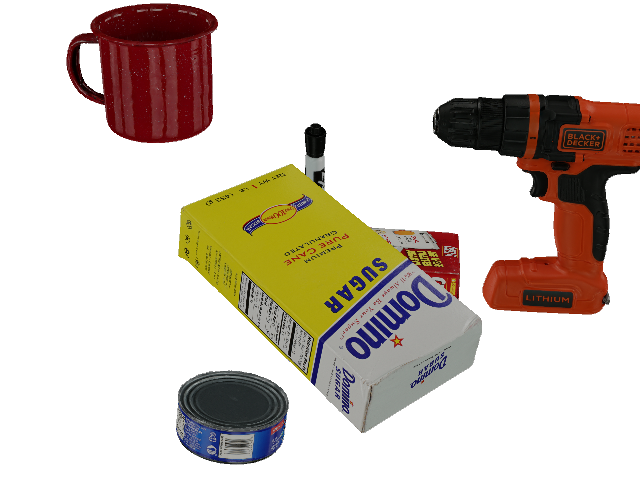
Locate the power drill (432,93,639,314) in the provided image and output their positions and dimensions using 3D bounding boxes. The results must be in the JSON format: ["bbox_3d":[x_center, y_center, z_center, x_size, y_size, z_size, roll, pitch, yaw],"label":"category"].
[{"bbox_3d":[0.181,-0.031,0.892,0.184,0.188,0.057,4,29,5],"label":"power drill"}]

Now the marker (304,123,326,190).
[{"bbox_3d":[-0.005,-0.051,0.953,0.020,0.121,0.020,1,38,-1],"label":"marker"}]

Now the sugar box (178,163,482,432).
[{"bbox_3d":[0.002,0.027,0.638,0.093,0.048,0.176,-26,49,-34],"label":"sugar box"}]

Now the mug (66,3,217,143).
[{"bbox_3d":[-0.134,-0.126,0.802,0.117,0.081,0.093,5,30,6],"label":"mug"}]

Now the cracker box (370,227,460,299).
[{"bbox_3d":[0.038,0.037,1.132,0.214,0.072,0.164,4,15,6],"label":"cracker box"}]

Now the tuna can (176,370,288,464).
[{"bbox_3d":[-0.069,0.136,0.826,0.086,0.034,0.086,6,22,-3],"label":"tuna can"}]
